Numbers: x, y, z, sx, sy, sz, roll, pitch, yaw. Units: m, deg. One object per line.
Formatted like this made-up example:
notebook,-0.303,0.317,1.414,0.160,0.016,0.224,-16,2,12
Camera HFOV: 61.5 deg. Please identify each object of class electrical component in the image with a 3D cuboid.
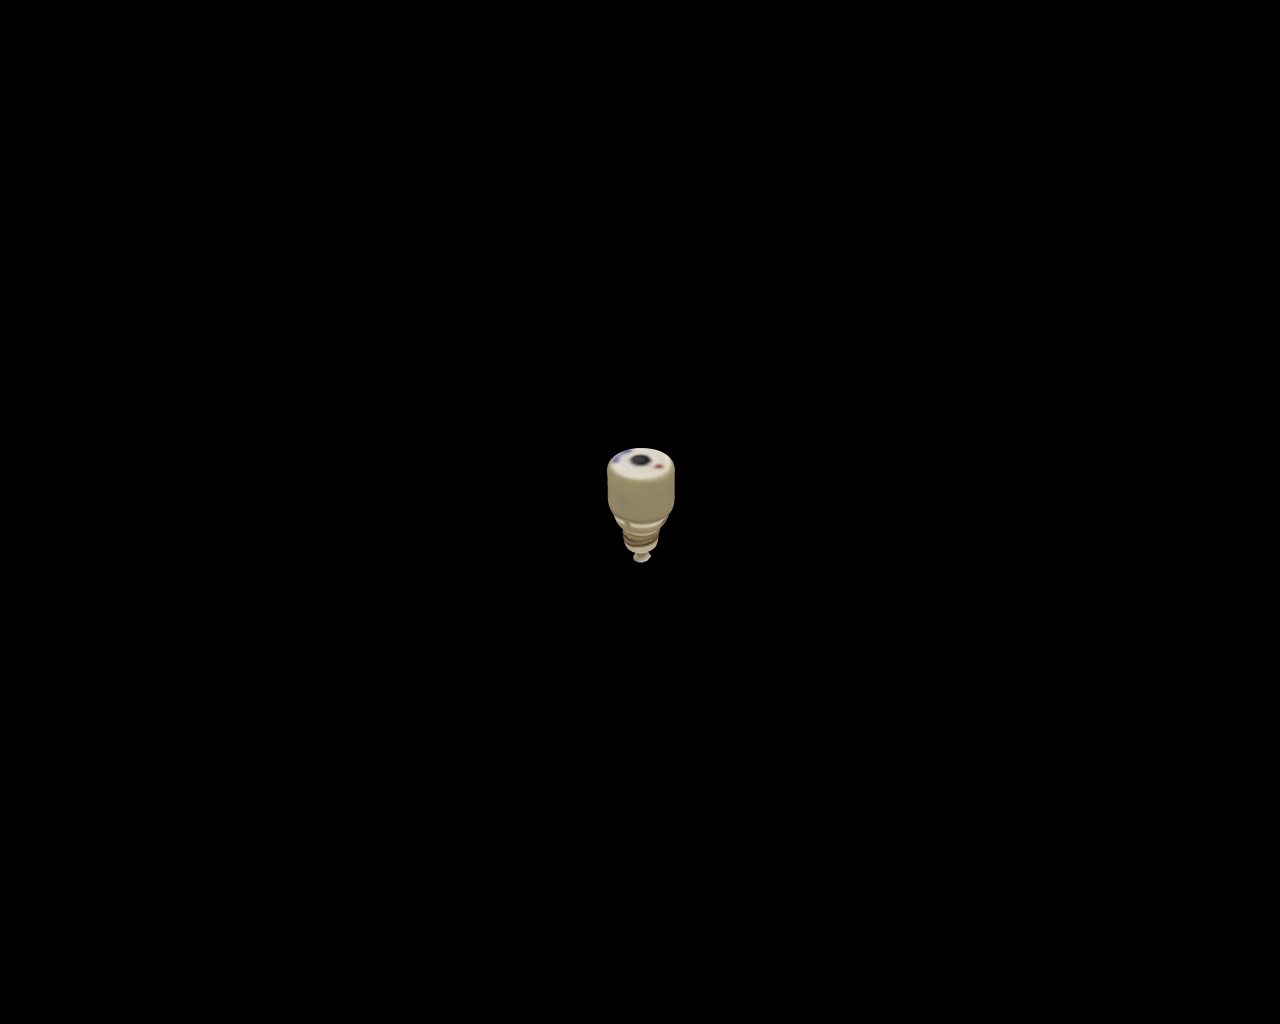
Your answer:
electrical component,0.001,-0.003,0.650,0.040,0.078,0.040,0,34,0
